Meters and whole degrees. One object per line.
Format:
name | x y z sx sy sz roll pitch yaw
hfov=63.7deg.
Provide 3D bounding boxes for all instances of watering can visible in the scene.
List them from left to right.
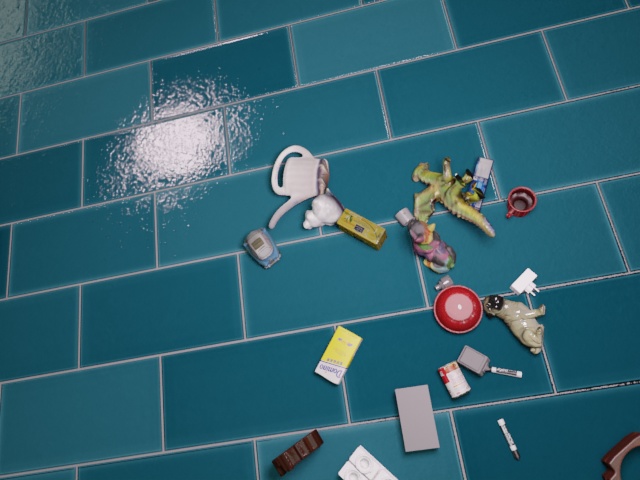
watering can | -0.081 -0.202 1.971 0.224 0.102 0.353 3 72 11

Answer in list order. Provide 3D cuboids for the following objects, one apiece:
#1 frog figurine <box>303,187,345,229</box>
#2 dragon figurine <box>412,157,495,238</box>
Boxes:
frog figurine | 0.006 -0.096 1.904 0.160 0.135 0.125 -42 53 -4
dragon figurine | 0.440 -0.133 1.827 0.239 0.122 0.419 -40 52 36
